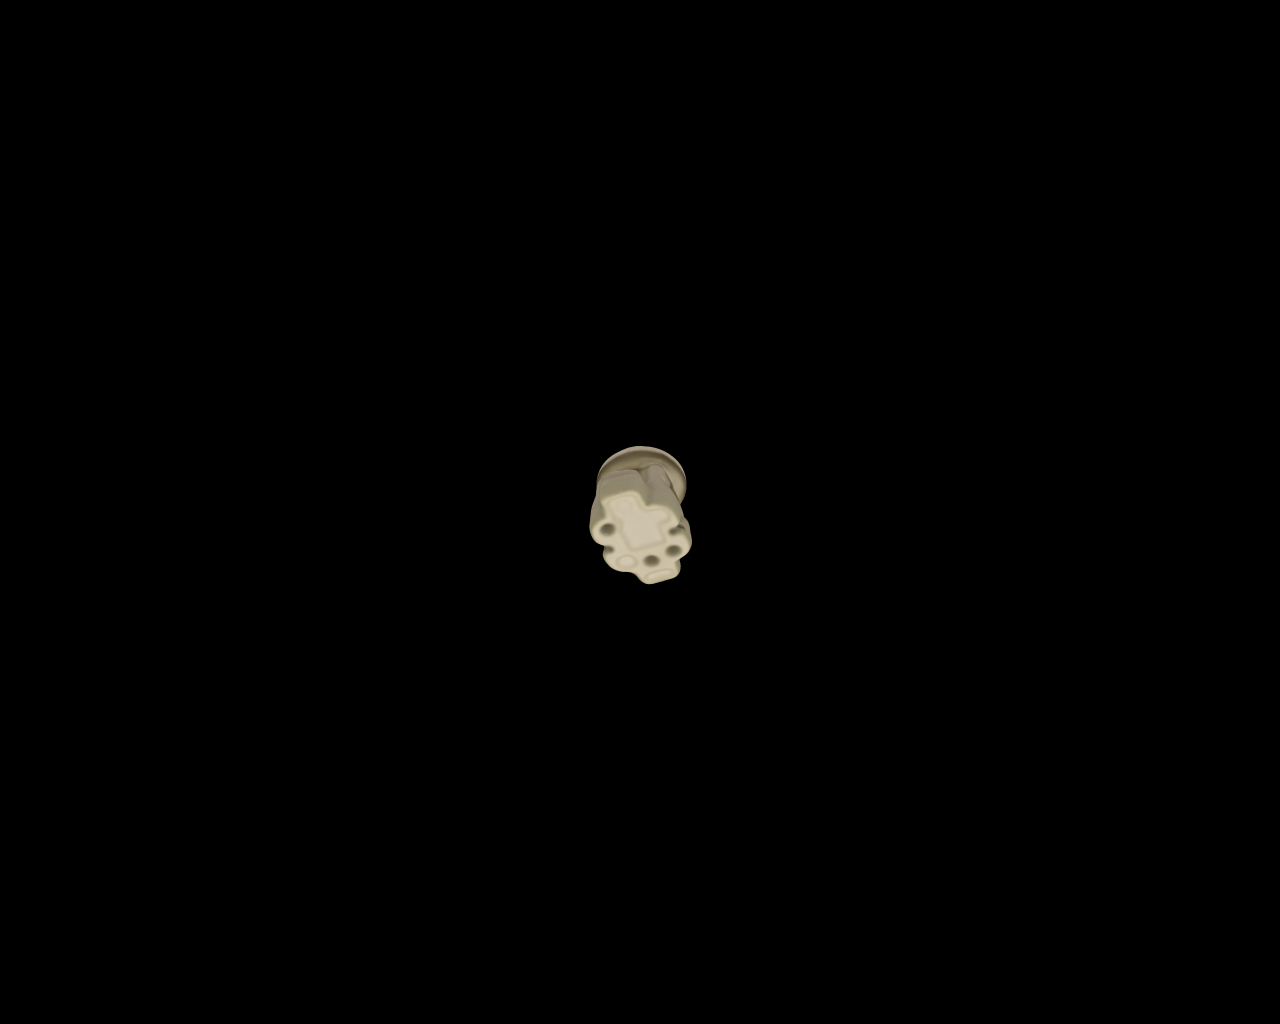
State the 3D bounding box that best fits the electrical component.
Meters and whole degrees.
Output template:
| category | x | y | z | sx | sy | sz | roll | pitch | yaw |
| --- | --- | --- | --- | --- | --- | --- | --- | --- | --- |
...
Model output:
| category | x | y | z | sx | sy | sz | roll | pitch | yaw |
| --- | --- | --- | --- | --- | --- | --- | --- | --- | --- |
| electrical component | 0.001 | -0.003 | 0.650 | 0.058 | 0.078 | 0.057 | -16 | 39 | 13 |
